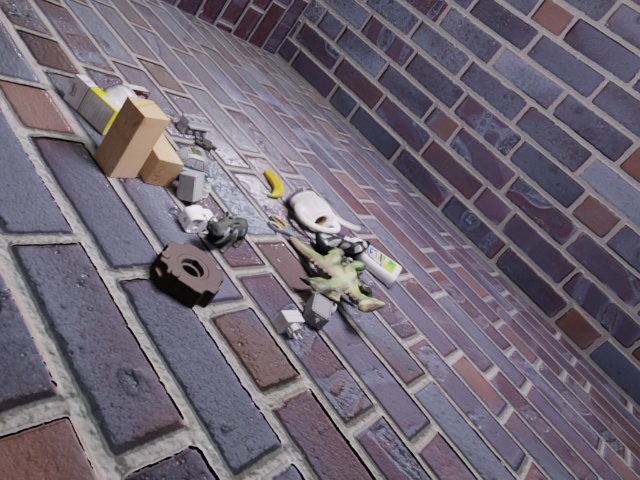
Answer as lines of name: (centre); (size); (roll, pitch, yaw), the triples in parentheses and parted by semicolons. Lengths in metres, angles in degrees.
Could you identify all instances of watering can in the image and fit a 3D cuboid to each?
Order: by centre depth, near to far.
watering can: (0.006, -0.100, 1.989); (0.347, 0.102, 0.228); (3, 41, -54)

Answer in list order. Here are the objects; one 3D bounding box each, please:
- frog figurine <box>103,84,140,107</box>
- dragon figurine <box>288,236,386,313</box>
frog figurine: (-0.614, -0.398, 1.596); (0.138, 0.120, 0.162); (-16, 61, -25)
dragon figurine: (0.022, 0.107, 1.597); (0.413, 0.121, 0.244); (28, 15, 17)
